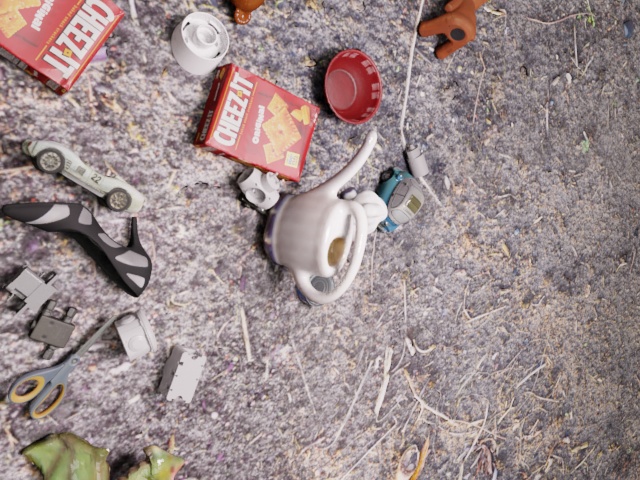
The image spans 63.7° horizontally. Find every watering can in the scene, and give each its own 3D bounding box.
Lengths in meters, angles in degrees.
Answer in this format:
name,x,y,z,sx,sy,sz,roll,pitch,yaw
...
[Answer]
name,x,y,z,sx,sy,sz,roll,pitch,yaw
watering can,0.003,-0.052,1.030,0.103,0.225,0.349,17,84,-55

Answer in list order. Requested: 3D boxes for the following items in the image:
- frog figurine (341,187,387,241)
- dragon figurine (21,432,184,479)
name,x,y,z,sx,sy,sz,roll,pitch,yaw
frog figurine,0.096,-0.053,1.128,0.138,0.160,0.121,-16,106,-33
dragon figurine,-0.432,0.445,0.850,0.411,0.120,0.245,-7,77,-17
